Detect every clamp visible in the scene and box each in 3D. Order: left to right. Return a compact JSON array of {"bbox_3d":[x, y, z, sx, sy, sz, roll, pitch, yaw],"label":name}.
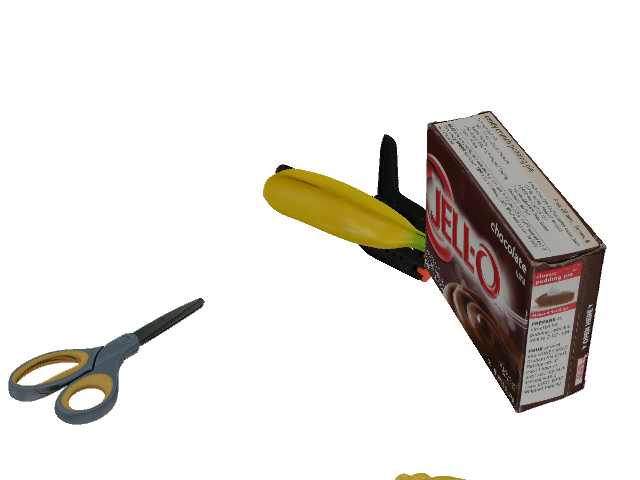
[{"bbox_3d":[0.055,-0.034,1.203,0.164,0.210,0.036,-13,-38,-24],"label":"clamp"}]

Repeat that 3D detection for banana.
[{"bbox_3d":[0.002,-0.023,0.794,0.069,0.037,0.198,41,-11,-38],"label":"banana"}]

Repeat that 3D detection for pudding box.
[{"bbox_3d":[0.084,0.007,0.492,0.039,0.090,0.113,-16,41,-13],"label":"pudding box"}]

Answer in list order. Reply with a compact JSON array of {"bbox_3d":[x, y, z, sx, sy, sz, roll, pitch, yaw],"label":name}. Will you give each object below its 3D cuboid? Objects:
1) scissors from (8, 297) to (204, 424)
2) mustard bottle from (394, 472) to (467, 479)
[{"bbox_3d":[-0.160,0.101,0.897,0.201,0.016,0.096,-18,39,-34],"label":"scissors"},{"bbox_3d":[0.124,0.249,0.899,0.096,0.058,0.192,-18,27,-28],"label":"mustard bottle"}]
